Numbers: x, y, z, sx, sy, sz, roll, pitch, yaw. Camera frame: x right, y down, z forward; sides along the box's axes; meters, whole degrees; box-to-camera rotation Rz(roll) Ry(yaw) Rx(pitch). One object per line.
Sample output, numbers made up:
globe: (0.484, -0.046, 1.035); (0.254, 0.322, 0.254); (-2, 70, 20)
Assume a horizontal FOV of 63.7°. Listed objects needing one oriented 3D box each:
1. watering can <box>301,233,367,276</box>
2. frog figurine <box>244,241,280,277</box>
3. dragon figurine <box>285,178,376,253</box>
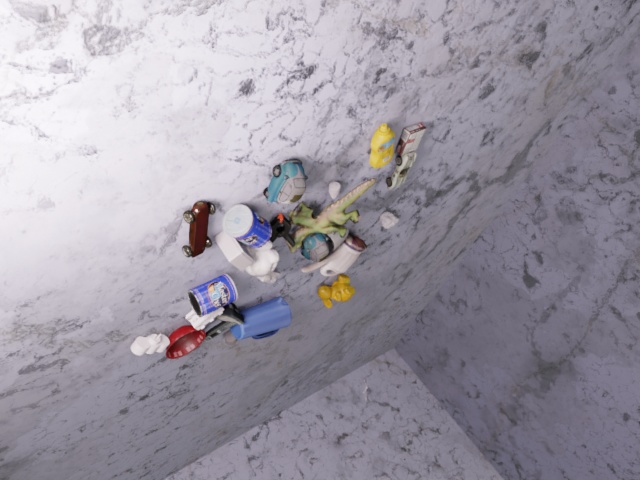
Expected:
watering can: (0.073, 0.071, 2.192); (0.105, 0.222, 0.347); (47, 20, 25)
frog figurine: (-0.202, 0.048, 1.754); (0.137, 0.126, 0.156); (15, -43, -14)
dragon figurine: (0.006, -0.092, 1.831); (0.243, 0.124, 0.402); (-2, -39, -39)
